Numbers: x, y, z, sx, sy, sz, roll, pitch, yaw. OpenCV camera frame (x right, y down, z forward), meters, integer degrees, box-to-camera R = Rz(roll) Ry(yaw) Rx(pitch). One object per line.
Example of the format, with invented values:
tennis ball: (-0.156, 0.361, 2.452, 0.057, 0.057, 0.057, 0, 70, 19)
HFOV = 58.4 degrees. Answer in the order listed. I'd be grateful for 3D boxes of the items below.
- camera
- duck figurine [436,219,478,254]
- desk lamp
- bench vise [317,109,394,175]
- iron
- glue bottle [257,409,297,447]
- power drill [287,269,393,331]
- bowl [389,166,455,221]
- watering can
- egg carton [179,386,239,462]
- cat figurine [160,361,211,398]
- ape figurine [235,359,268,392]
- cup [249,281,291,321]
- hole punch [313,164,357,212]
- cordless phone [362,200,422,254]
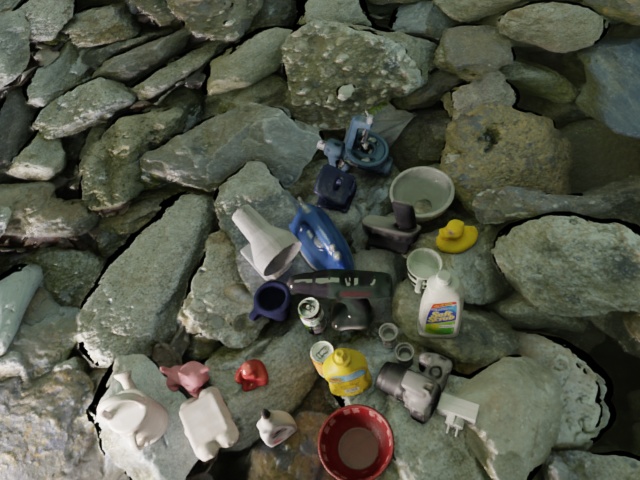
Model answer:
camera: (0.201, 0.302, 1.246, 0.136, 0.101, 0.143, 22, 65, 23)
duck figurine: (0.342, -0.019, 1.430, 0.104, 0.086, 0.077, -14, 56, 2)
desk lamp: (-0.136, 0.015, 1.424, 0.118, 0.214, 0.202, -39, 59, -14)
bench vise: (0.089, -0.255, 1.548, 0.207, 0.220, 0.121, -6, 57, 7)
iron: (0.013, 0.005, 1.445, 0.119, 0.142, 0.257, -31, 58, -9)
glue bottle: (-0.099, 0.387, 1.206, 0.078, 0.173, 0.037, -35, 58, -12)
power drill: (0.055, 0.133, 1.316, 0.229, 0.209, 0.075, -7, 57, 7)
bowl: (0.269, -0.109, 1.508, 0.167, 0.075, 0.167, -5, 57, 8)
watering can: (-0.422, 0.374, 1.264, 0.101, 0.194, 0.172, -39, 59, -13)
egg carton: (-0.250, 0.411, 1.283, 0.107, 0.069, 0.150, -31, 58, -9)
cat figurine: (-0.310, 0.314, 1.327, 0.127, 0.118, 0.067, 8, 60, 16)
ape figurine: (-0.159, 0.305, 1.318, 0.077, 0.092, 0.076, 16, 62, 20)
cup: (-0.117, 0.168, 1.395, 0.118, 0.095, 0.091, -41, 60, -15)
hole punch: (0.044, -0.144, 1.564, 0.101, 0.091, 0.109, 12, 61, 18)
cordless phone: (0.175, -0.056, 1.426, 0.147, 0.185, 0.094, 11, 61, 18)
